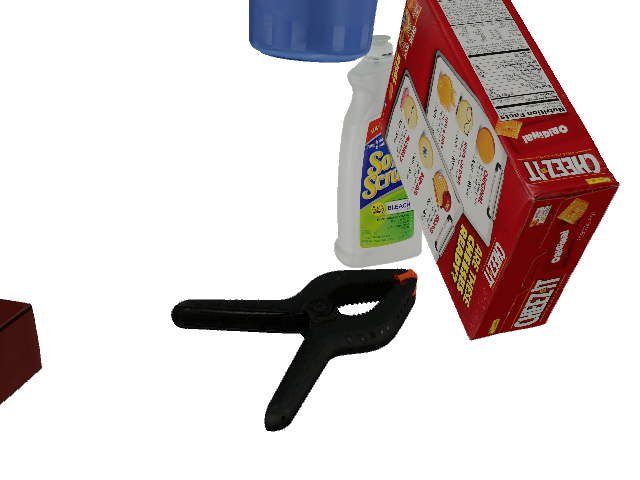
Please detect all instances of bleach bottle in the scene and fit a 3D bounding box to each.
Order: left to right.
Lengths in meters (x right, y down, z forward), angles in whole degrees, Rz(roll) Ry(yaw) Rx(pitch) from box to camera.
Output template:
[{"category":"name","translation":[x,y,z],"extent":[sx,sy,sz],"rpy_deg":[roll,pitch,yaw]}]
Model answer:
[{"category":"bleach bottle","translation":[0.060,-0.099,1.181],"extent":[0.102,0.251,0.068],"rpy_deg":[-10,24,-13]}]

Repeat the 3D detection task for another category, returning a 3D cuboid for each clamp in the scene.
[{"category":"clamp","translation":[0.000,0.077,0.892],"extent":[0.209,0.036,0.165],"rpy_deg":[-16,40,-22]}]

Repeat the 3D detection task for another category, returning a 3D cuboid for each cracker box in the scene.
[{"category":"cracker box","translation":[0.116,-0.064,0.763],"extent":[0.072,0.214,0.164],"rpy_deg":[-10,-35,-15]}]

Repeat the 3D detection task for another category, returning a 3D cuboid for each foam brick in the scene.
[{"category":"foam brick","translation":[-0.233,0.079,0.714],"extent":[0.053,0.051,0.078],"rpy_deg":[8,29,23]}]

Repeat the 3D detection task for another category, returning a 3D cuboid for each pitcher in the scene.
[{"category":"pitcher","translation":[0.005,-0.275,0.890],"extent":[0.145,0.243,0.149],"rpy_deg":[7,19,8]}]
